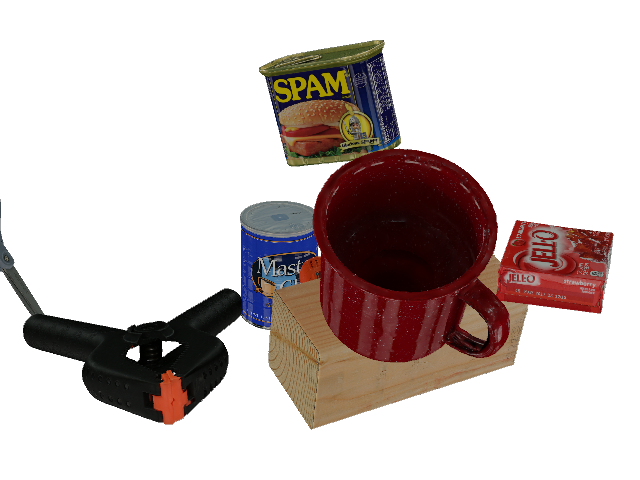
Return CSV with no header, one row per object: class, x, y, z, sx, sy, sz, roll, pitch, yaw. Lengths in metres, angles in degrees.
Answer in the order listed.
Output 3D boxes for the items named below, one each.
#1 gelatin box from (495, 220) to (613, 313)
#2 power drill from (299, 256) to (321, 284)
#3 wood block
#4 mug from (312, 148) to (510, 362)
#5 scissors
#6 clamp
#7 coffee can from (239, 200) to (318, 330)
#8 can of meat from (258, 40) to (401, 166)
gelatin box,0.169,0.017,0.767,0.073,0.030,0.089,8,25,16
power drill,0.077,0.066,1.157,0.187,0.057,0.184,-5,28,-9
wood block,0.067,0.077,0.933,0.205,0.090,0.091,-13,40,-23
mug,0.050,0.019,0.563,0.117,0.093,0.081,36,-28,20
scissors,-0.317,0.003,1.073,0.016,0.201,0.096,-25,28,23
clamp,-0.108,0.073,0.732,0.164,0.036,0.210,-10,14,-21
coffee can,-0.054,0.032,1.393,0.103,0.140,0.103,1,25,-1
can of meat,0.009,-0.109,0.861,0.102,0.084,0.057,-3,21,31
